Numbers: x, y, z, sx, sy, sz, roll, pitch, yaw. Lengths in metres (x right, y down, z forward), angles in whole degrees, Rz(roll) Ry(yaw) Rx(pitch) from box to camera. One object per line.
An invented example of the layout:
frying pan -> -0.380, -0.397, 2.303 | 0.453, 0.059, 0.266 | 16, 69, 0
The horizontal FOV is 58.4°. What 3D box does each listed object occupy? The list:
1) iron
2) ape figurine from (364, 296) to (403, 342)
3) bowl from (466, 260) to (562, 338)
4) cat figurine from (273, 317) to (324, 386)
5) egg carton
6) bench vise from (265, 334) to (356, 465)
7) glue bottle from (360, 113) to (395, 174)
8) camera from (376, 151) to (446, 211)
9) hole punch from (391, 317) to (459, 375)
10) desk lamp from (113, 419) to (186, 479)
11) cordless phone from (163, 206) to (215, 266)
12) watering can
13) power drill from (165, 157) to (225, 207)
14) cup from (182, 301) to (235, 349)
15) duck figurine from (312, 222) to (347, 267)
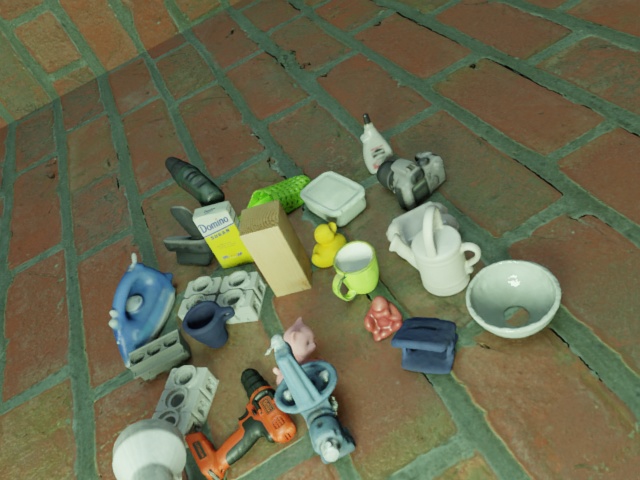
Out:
iron -> -0.446, 0.160, 1.369 | 0.118, 0.142, 0.258 | -10, 44, 18
ape figurine -> 0.123, 0.146, 1.132 | 0.077, 0.092, 0.076 | 2, 48, 29
bowl -> 0.357, 0.120, 1.053 | 0.167, 0.075, 0.167 | -14, 42, 14
cat figurine -> -0.048, 0.221, 1.122 | 0.067, 0.118, 0.128 | 15, 55, 37
egg carton -> 0.227, -0.020, 1.269 | 0.150, 0.070, 0.107 | -27, 41, -1
bench vise -> -0.010, 0.263, 0.980 | 0.121, 0.220, 0.206 | -39, 42, -14
glue bottle -> 0.138, -0.254, 1.477 | 0.078, 0.173, 0.037 | -27, 41, -1
camera -> 0.212, -0.165, 1.403 | 0.143, 0.101, 0.136 | -41, 43, -17
hole punch -> 0.193, 0.182, 1.059 | 0.108, 0.091, 0.101 | 0, 47, 27
desk lamp -> -0.242, 0.423, 0.937 | 0.118, 0.214, 0.202 | -33, 41, -8
cordless phone -> -0.350, -0.025, 1.479 | 0.147, 0.185, 0.094 | -2, 46, 25
watering can -> 0.225, 0.016, 1.137 | 0.172, 0.195, 0.101 | -16, 42, 12
power drill -> -0.313, -0.112, 1.532 | 0.076, 0.209, 0.228 | -42, 43, -18
cup -> -0.230, 0.190, 1.263 | 0.117, 0.095, 0.091 | -20, 41, 7
duck figurine -> 0.012, 0.005, 1.340 | 0.077, 0.086, 0.105 | 15, 55, 37
